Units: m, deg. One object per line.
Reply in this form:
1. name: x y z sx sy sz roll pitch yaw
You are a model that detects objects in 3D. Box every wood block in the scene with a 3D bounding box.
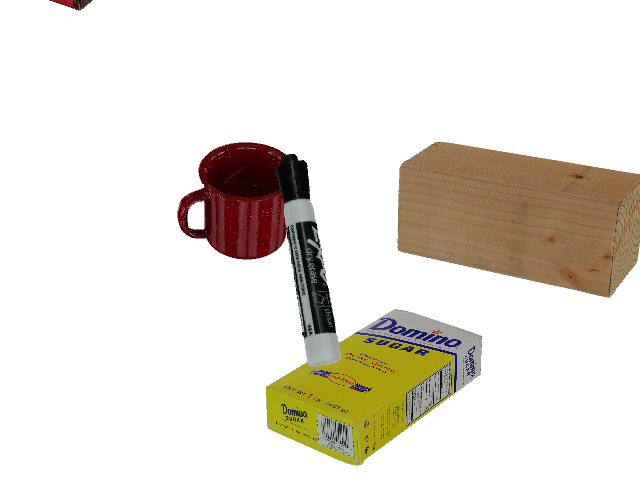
1. wood block: 0.183 -0.025 0.990 0.206 0.090 0.090 13 26 28

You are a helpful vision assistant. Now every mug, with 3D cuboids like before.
1. mug: -0.082 -0.033 1.031 0.117 0.081 0.093 -18 45 -25

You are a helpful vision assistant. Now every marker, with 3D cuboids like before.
1. marker: -0.008 0.010 0.597 0.020 0.121 0.020 -10 -14 -3

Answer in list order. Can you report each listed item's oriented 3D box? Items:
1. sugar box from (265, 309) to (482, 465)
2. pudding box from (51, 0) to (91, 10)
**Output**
1. sugar box: 0.047 0.113 0.870 0.093 0.048 0.175 16 31 36
2. pudding box: -0.195 -0.223 0.803 0.090 0.039 0.113 20 38 6
